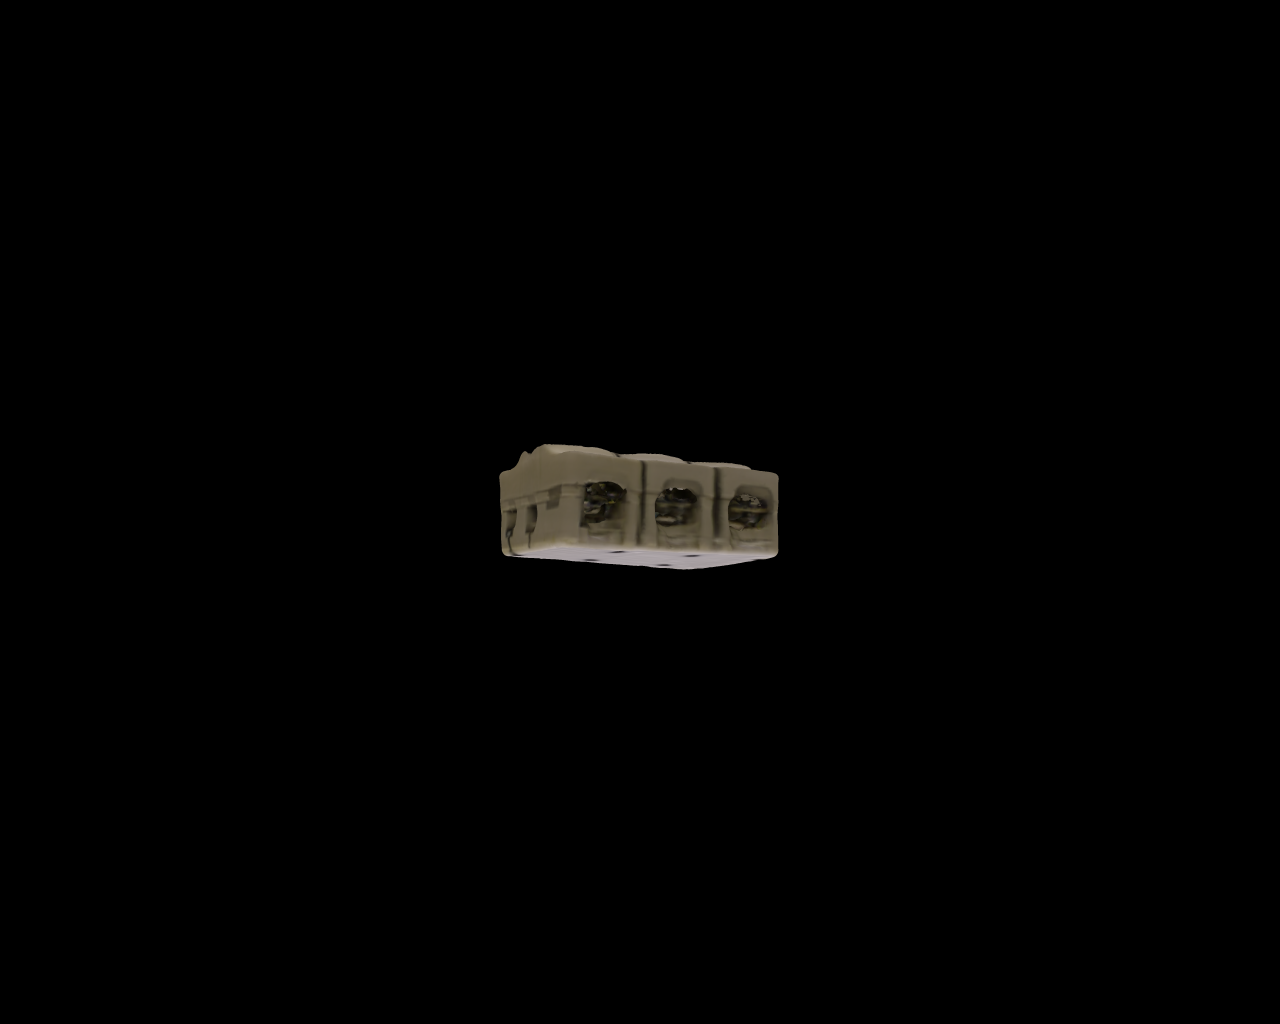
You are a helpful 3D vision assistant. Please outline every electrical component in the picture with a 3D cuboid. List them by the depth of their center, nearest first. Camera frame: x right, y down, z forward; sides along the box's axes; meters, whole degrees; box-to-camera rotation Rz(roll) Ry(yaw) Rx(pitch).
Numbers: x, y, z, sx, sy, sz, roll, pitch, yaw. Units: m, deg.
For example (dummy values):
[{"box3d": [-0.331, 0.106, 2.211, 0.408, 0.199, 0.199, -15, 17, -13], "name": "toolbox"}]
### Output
[{"box3d": [0.001, -0.003, 0.650, 0.150, 0.061, 0.089, 5, -10, -32], "name": "electrical component"}]
